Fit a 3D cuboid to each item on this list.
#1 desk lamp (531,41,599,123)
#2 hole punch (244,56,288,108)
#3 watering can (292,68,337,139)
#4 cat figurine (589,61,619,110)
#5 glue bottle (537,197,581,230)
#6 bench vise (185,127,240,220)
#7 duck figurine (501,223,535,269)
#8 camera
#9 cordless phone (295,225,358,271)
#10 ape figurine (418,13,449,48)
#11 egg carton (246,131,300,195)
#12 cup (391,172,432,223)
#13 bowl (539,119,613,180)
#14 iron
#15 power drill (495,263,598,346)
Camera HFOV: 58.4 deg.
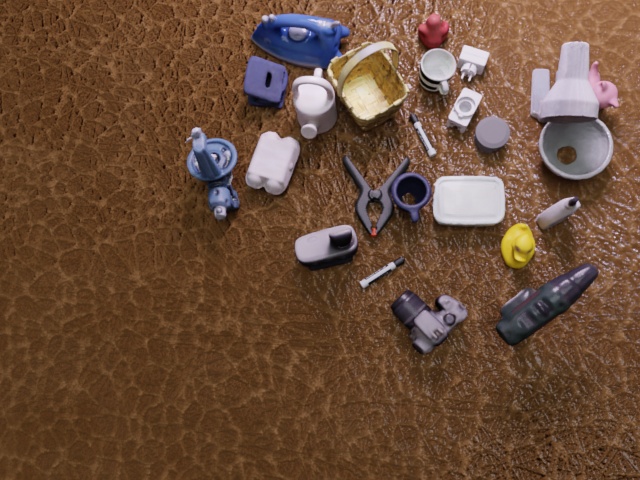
[{"bbox_3d":[0.554,-0.341,1.308,0.118,0.213,0.203,3,79,5],"label":"desk lamp"},{"bbox_3d":[-0.133,-0.396,1.432,0.101,0.091,0.109,8,79,6],"label":"hole punch"},{"bbox_3d":[-0.012,-0.326,1.357,0.101,0.194,0.173,-15,78,1],"label":"watering can"},{"bbox_3d":[0.657,-0.358,1.353,0.067,0.118,0.128,-7,78,3],"label":"cat figurine"},{"bbox_3d":[0.543,-0.069,1.276,0.078,0.173,0.037,-26,78,-1],"label":"glue bottle"},{"bbox_3d":[-0.239,-0.162,1.328,0.121,0.220,0.207,-28,78,-1],"label":"bench vise"},{"bbox_3d":[0.461,0.009,1.312,0.077,0.086,0.104,11,80,7],"label":"duck figurine"},{"bbox_3d":[0.238,0.167,1.289,0.143,0.101,0.136,-44,79,-5],"label":"camera"},{"bbox_3d":[0.012,0.005,1.294,0.147,0.185,0.094,-18,78,1],"label":"cordless phone"},{"bbox_3d":[0.283,-0.529,1.427,0.077,0.092,0.076,12,80,7],"label":"ape figurine"},{"bbox_3d":[-0.114,-0.188,1.401,0.107,0.069,0.150,17,81,7],"label":"egg carton"},{"bbox_3d":[0.214,-0.090,1.345,0.091,0.095,0.118,-8,78,3],"label":"cup"},{"bbox_3d":[0.592,-0.213,1.351,0.167,0.075,0.167,-1,79,4],"label":"bowl"},{"bbox_3d":[-0.061,-0.518,1.425,0.258,0.141,0.119,10,80,6],"label":"iron"},{"bbox_3d":[0.466,0.139,1.223,0.229,0.208,0.075,-39,78,-4],"label":"power drill"}]
